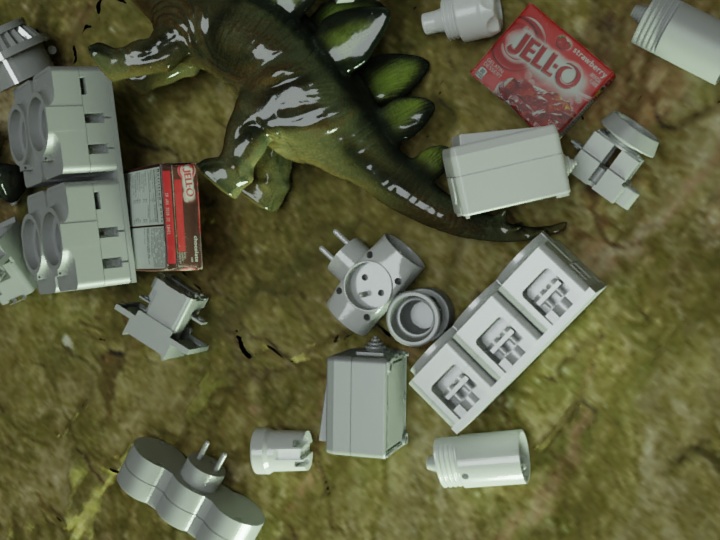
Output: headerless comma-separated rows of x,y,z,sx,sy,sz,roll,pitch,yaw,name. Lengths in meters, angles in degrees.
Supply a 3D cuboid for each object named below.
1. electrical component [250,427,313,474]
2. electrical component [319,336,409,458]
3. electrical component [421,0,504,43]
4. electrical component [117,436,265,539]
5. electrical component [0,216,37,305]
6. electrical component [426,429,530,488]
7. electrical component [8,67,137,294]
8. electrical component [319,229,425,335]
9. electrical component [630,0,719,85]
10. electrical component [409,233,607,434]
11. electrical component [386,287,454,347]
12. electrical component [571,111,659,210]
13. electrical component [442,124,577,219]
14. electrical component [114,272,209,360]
-0.067,0.156,0.929,0.046,0.040,0.040,-2,92,12,electrical component
0.003,0.102,0.890,0.061,0.062,0.096,2,93,18,electrical component
0.081,-0.203,0.859,0.062,0.043,0.043,-9,90,20,electrical component
-0.142,0.186,0.947,0.138,0.052,0.073,31,102,14,electrical component
-0.324,-0.006,0.987,0.042,0.081,0.063,-22,114,19,electrical component
0.094,0.154,0.873,0.081,0.043,0.043,-8,90,19,electrical component
-0.255,-0.075,0.940,0.105,0.060,0.186,-6,91,56,electrical component
0.000,0.000,0.895,0.079,0.044,0.077,43,104,11,electrical component
0.241,-0.177,0.807,0.081,0.043,0.043,31,102,14,electrical component
0.113,0.047,0.836,0.062,0.089,0.150,45,105,11,electrical component
0.050,0.037,0.875,0.045,0.055,0.045,1,93,18,electrical component
0.196,-0.088,0.827,0.066,0.048,0.055,39,111,13,electrical component
0.114,-0.079,0.808,0.096,0.061,0.061,-13,95,-1,electrical component
-0.170,0.040,0.955,0.081,0.042,0.063,30,98,14,electrical component
